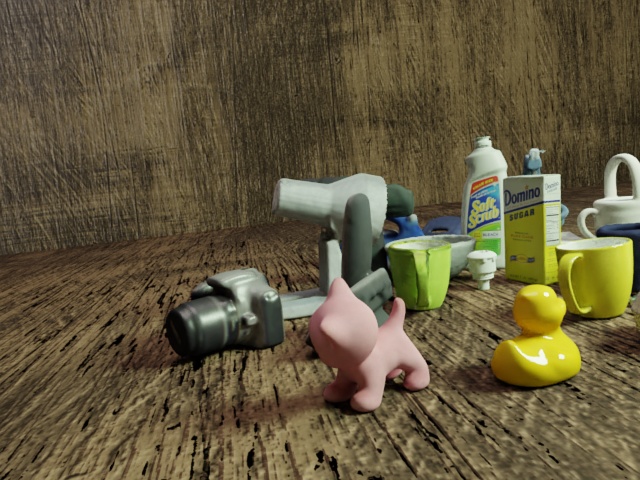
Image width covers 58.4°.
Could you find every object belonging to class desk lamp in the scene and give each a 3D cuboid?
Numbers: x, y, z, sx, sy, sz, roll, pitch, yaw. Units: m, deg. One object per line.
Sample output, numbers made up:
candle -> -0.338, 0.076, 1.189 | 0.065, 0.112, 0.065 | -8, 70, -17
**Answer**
desk lamp -> 0.008, 0.003, 0.909 | 0.203, 0.213, 0.117 | -8, 7, -13

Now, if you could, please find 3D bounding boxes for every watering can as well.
watering can -> 0.532, -0.052, 0.987 | 0.173, 0.194, 0.100 | -9, 7, -24

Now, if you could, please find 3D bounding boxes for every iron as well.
iron -> 0.148, -0.011, 1.224 | 0.119, 0.141, 0.257 | -11, 8, -39

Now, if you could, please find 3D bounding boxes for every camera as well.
camera -> -0.137, 0.094, 0.753 | 0.137, 0.101, 0.142 | -12, 9, -41

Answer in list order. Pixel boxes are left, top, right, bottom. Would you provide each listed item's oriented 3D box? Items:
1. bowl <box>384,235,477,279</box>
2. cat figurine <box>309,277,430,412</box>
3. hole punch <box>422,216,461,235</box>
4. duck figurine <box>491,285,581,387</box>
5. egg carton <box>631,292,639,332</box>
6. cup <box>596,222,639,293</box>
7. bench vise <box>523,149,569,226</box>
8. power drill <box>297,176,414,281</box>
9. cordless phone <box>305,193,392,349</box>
bowl -> 0.202, 0.037, 1.044 | 0.167, 0.075, 0.167 | -6, 6, 1
cat figurine -> 0.039, 0.091, 0.534 | 0.128, 0.118, 0.067 | -12, 9, -39
hole punch -> 0.268, -0.002, 1.256 | 0.108, 0.091, 0.101 | 0, 9, 41
duck figurine -> 0.206, 0.087, 0.552 | 0.105, 0.086, 0.077 | -11, 8, -38
egg carton -> 0.403, 0.071, 0.581 | 0.149, 0.069, 0.107 | -1, 8, 37
cup -> 0.445, 0.025, 0.832 | 0.091, 0.095, 0.117 | -7, 7, -3
bench vise -> 0.429, -0.077, 1.190 | 0.121, 0.220, 0.207 | -7, 7, -6
power drill -> 0.066, -0.020, 1.082 | 0.229, 0.208, 0.076 | -5, 7, 8
cordless phone -> 0.034, 0.038, 0.709 | 0.094, 0.185, 0.148 | -4, 7, 19
